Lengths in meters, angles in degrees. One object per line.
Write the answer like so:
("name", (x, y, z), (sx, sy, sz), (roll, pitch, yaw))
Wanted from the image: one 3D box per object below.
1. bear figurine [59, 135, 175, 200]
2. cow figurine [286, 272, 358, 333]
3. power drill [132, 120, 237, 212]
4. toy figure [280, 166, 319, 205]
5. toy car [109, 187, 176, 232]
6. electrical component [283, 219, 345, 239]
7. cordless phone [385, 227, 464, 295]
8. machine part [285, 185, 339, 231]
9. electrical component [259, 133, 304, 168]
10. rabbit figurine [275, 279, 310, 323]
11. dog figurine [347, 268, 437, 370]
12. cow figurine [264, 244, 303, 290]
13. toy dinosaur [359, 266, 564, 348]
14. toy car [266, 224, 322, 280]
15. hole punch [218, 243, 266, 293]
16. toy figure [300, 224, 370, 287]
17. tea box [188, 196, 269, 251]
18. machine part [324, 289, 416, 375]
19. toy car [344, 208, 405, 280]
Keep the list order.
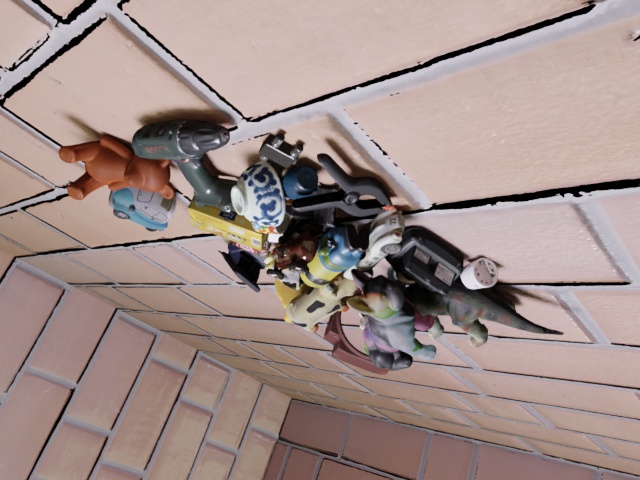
("bear figurine", (-0.397, -0.134, 1.075), (0.196, 0.132, 0.120), (19, 124, 22))
("cow figurine", (0.007, 0.123, 1.189), (0.195, 0.085, 0.127), (-36, 144, 24))
("power drill", (-0.219, -0.136, 0.983), (0.232, 0.086, 0.207), (9, 158, 28))
("toy figure", (-0.055, -0.092, 0.971), (0.058, 0.064, 0.154), (-16, 180, -29))
("toy car", (-0.376, -0.083, 1.192), (0.103, 0.109, 0.161), (-3, 151, 35))
("electrical component", (-0.002, -0.003, 1.120), (0.134, 0.058, 0.115), (27, 158, -15))
("cordless phone", (0.178, 0.043, 1.072), (0.146, 0.088, 0.184), (32, 165, -21))
("machine part", (-0.016, -0.061, 0.999), (0.039, 0.084, 0.139), (-2, -172, -39))
("electrical component", (-0.067, -0.147, 0.905), (0.063, 0.021, 0.094), (28, 155, -17))
("rabbit figurine", (-0.034, 0.129, 1.351), (0.122, 0.162, 0.173), (-1, 169, 17))
("dog figurine", (0.115, 0.151, 1.040), (0.219, 0.108, 0.191), (39, 133, -25))
("cow figurine", (-0.075, 0.058, 1.234), (0.098, 0.068, 0.167), (48, -179, -12))
("toy dinosaur", (0.276, 0.130, 1.123), (0.405, 0.131, 0.192), (-5, 147, 34))
("toy car", (-0.057, 0.025, 1.022), (0.053, 0.089, 0.202), (22, 165, -20))
("hole punch", (-0.181, 0.056, 1.383), (0.116, 0.092, 0.142), (40, 178, 43))
("toy figure", (0.020, 0.030, 1.006), (0.082, 0.089, 0.180), (36, 148, -17))
("tea box", (-0.193, -0.047, 1.166), (0.170, 0.068, 0.098), (22, 156, 1))
("machine part", (0.124, 0.201, 1.278), (0.201, 0.201, 0.087), (21, 155, 1))
("toy car", (0.100, 0.012, 1.008), (0.056, 0.073, 0.201), (16, 147, -16))
